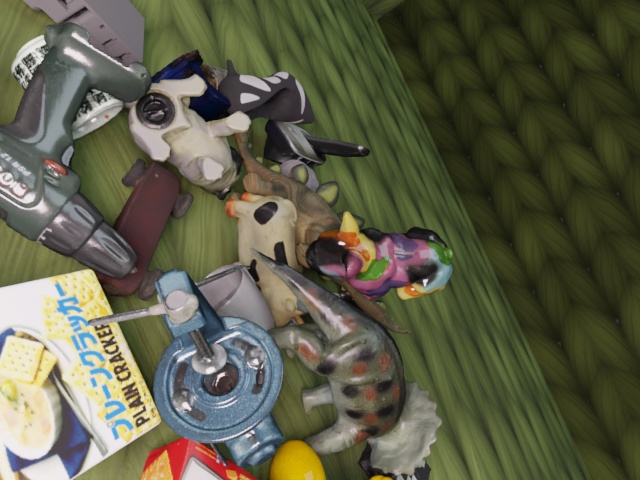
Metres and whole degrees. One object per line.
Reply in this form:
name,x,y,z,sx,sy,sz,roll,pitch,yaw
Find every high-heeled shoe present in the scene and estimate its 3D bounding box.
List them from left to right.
high-heeled shoe,-0.076,-0.224,0.929,0.248,0.086,0.145,19,41,-44

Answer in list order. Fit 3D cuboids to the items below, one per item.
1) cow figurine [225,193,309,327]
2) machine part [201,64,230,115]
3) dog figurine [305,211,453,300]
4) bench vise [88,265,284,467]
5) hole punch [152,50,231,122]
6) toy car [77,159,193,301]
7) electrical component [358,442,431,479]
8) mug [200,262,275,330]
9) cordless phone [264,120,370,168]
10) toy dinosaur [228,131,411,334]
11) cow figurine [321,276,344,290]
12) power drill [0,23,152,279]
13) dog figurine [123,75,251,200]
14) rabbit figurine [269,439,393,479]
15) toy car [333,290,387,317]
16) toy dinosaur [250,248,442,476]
cow figurine,-0.064,0.033,0.775,0.085,0.127,0.194,-28,120,-64
machine part,-0.168,-0.265,0.968,0.079,0.079,0.243,62,24,4
dog figurine,0.088,0.023,0.772,0.219,0.192,0.108,32,55,-68
bench vise,-0.110,0.094,0.510,0.240,0.129,0.224,83,-15,-56
hole punch,-0.202,-0.201,0.774,0.092,0.142,0.116,60,12,-12
toy car,-0.213,-0.016,0.635,0.089,0.053,0.202,33,37,-25
electrical component,0.120,0.369,0.860,0.115,0.058,0.134,58,24,-1
mug,-0.106,0.089,0.708,0.107,0.081,0.110,58,18,-32
cordless phone,-0.005,-0.186,1.059,0.146,0.184,0.088,9,92,-61
toy dinosaur,-0.002,-0.003,0.908,0.471,0.105,0.198,58,41,-4
cow figurine,0.031,0.027,1.041,0.167,0.068,0.098,37,36,-36
power drill,-0.250,-0.096,0.536,0.232,0.086,0.207,32,68,-23
dog figurine,-0.189,-0.131,0.749,0.172,0.121,0.190,39,-15,-7
rabbit figurine,-0.002,0.325,0.638,0.173,0.122,0.162,49,33,8
toy car,0.072,0.147,1.016,0.201,0.056,0.073,23,50,-52
toy dinosaur,0.048,0.174,0.712,0.131,0.192,0.404,-94,170,-59
